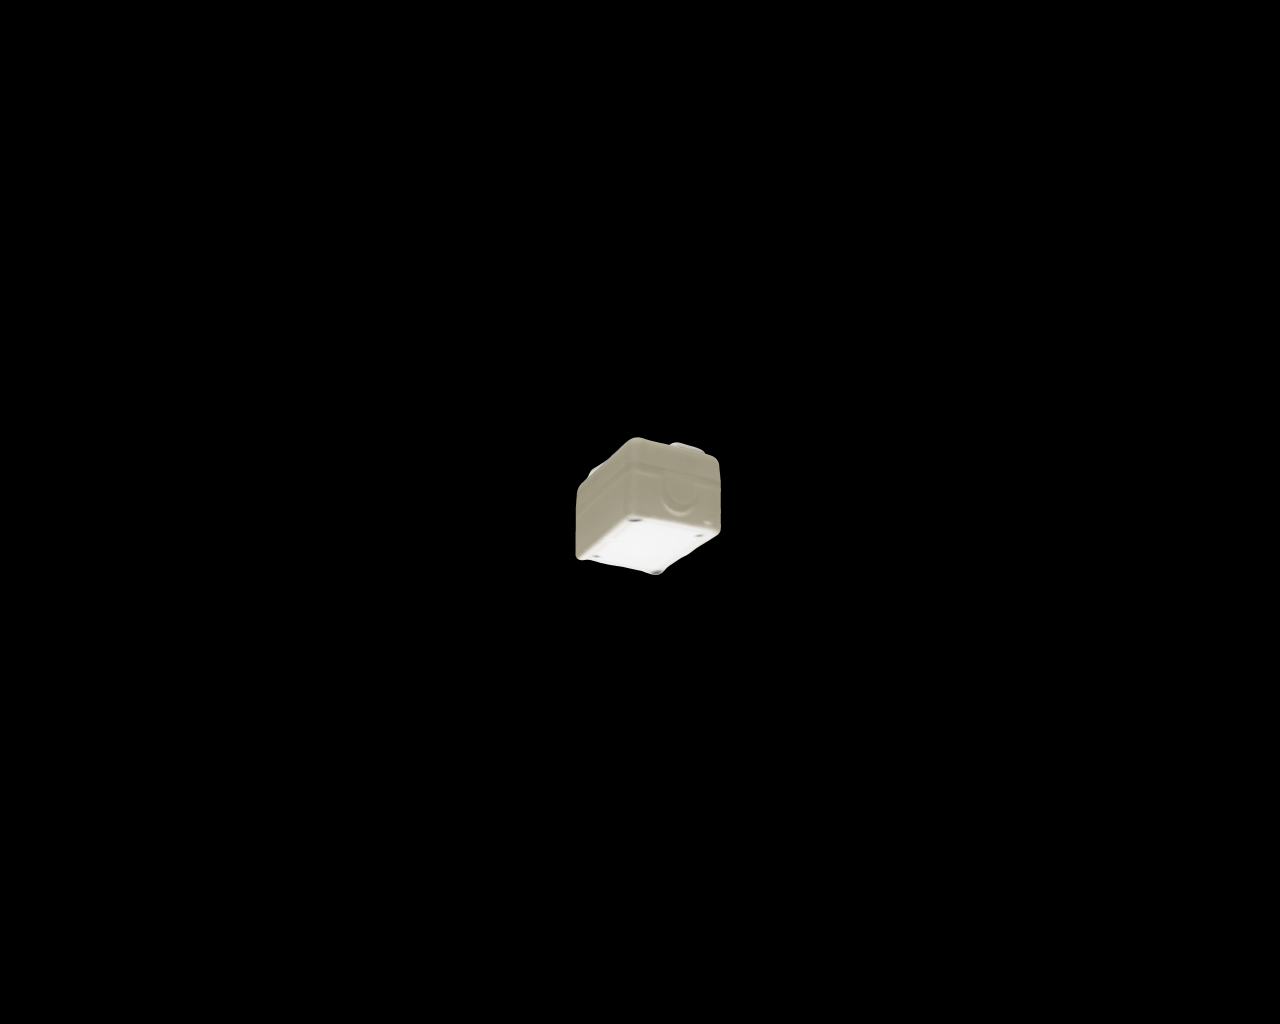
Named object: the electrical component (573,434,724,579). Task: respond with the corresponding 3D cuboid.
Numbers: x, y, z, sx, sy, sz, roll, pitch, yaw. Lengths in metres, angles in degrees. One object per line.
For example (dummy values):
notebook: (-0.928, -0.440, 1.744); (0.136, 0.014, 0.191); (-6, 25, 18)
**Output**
electrical component: (0.001, -0.003, 0.650); (0.062, 0.061, 0.096); (12, -27, -25)
